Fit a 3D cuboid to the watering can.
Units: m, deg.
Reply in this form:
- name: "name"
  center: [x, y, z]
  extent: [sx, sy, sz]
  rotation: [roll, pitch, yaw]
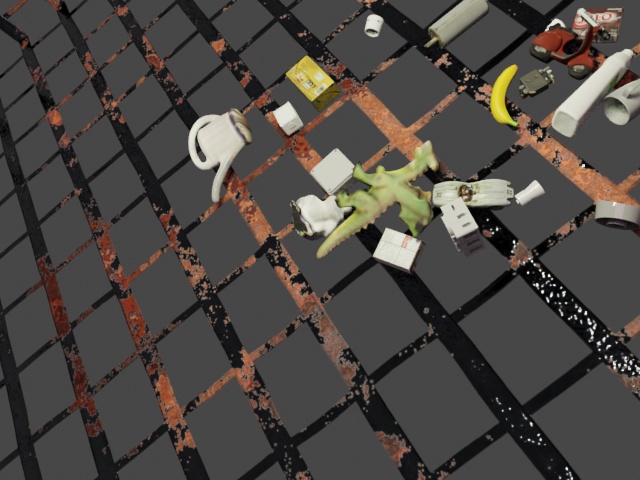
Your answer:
- name: "watering can"
  center: [-0.315, -0.295, 1.684]
  extent: [0.223, 0.102, 0.354]
  rotation: [-31, 60, 9]

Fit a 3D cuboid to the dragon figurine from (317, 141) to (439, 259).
- name: "dragon figurine"
  center: [0.177, -0.087, 1.358]
  extent: [0.245, 0.120, 0.412]
  rotation: [24, 82, 34]

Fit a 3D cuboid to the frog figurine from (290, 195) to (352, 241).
- name: "frog figurine"
  center: [0.004, -0.074, 1.466]
  extent: [0.161, 0.119, 0.139]
  rotation: [-22, 55, -27]
